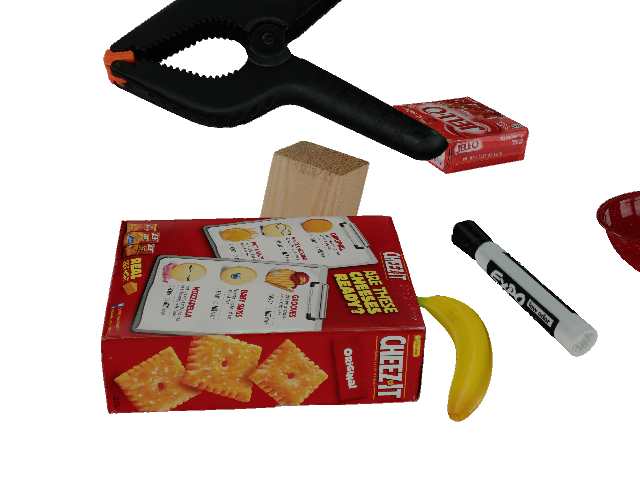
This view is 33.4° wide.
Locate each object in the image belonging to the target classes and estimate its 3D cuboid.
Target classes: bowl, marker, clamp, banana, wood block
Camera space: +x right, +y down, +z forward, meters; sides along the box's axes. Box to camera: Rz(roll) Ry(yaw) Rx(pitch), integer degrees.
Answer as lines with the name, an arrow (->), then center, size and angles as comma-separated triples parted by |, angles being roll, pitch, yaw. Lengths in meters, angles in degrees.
bowl -> 0.367, -0.002, 1.102 | 0.162, 0.055, 0.162 | -4, 23, 1
marker -> 0.114, 0.024, 0.620 | 0.020, 0.020, 0.121 | 0, 32, -34
clamp -> -0.025, -0.109, 0.663 | 0.210, 0.164, 0.036 | -13, -19, -7
banana -> 0.145, 0.114, 1.113 | 0.069, 0.037, 0.198 | -24, 33, 5
wood block -> -0.020, -0.002, 1.263 | 0.090, 0.206, 0.090 | 20, 22, 18

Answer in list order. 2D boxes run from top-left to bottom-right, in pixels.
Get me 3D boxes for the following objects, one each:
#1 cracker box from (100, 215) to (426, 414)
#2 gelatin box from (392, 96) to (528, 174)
cracker box -> -0.043, 0.050, 0.775 | 0.213, 0.072, 0.164 | -1, 29, -5
gelatin box -> 0.108, -0.085, 0.841 | 0.073, 0.030, 0.089 | -10, 28, -23
